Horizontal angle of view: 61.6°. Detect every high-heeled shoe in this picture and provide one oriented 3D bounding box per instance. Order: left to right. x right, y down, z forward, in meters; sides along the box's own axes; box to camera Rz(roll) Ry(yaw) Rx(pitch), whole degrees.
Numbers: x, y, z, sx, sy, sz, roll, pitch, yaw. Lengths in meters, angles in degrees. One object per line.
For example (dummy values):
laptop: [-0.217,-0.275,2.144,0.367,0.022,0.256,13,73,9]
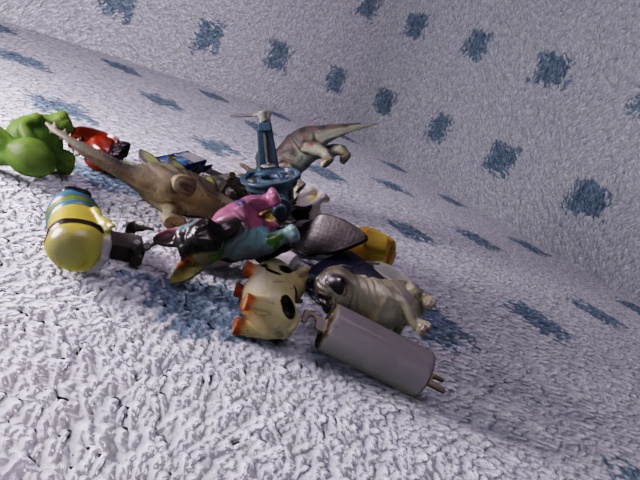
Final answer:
high-heeled shoe: [-0.002,-0.003,1.104,0.249,0.086,0.145,9,-5,25]

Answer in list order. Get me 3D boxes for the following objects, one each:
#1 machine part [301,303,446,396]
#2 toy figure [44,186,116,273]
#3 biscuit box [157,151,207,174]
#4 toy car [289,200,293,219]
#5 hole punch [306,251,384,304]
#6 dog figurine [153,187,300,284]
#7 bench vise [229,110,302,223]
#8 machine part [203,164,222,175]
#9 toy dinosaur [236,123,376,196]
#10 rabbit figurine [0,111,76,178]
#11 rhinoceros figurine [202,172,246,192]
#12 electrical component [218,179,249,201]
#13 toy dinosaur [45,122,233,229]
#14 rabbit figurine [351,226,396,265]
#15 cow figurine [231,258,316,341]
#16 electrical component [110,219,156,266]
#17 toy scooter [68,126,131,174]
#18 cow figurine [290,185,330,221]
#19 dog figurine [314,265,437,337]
machine part: [0.082,0.165,0.808,0.243,0.079,0.079,27,17,-4]
toy figure: [-0.361,-0.017,0.786,0.089,0.082,0.180,-3,35,-34]
biscuit box: [-0.339,-0.164,1.269,0.059,0.062,0.203,26,18,4]
toy car: [-0.100,-0.086,1.368,0.201,0.056,0.074,13,26,-27]
hole punch: [0.043,0.082,1.011,0.115,0.092,0.142,0,33,-45]
dog figurine: [-0.159,0.001,0.894,0.219,0.108,0.191,-21,-7,-21]
bench vise: [-0.104,-0.146,1.088,0.129,0.240,0.224,-5,24,-2]
machine part: [-0.252,-0.149,1.374,0.139,0.039,0.084,32,31,23]
toy dinosaur: [-0.055,-0.236,1.471,0.192,0.405,0.131,49,-3,13]
rabbit figurine: [-0.517,-0.169,0.954,0.159,0.121,0.170,7,21,-27]
rhinoceros figurine: [-0.234,-0.124,1.230,0.112,0.073,0.190,12,12,39]
electrical component: [-0.158,-0.086,1.002,0.063,0.021,0.094,33,5,-23]
toy dinosaur: [-0.280,-0.094,1.027,0.471,0.105,0.199,29,7,-39]
rabbit figurine: [0.081,0.015,1.214,0.173,0.121,0.162,9,18,17]
cow figurine: [-0.069,0.086,0.850,0.127,0.085,0.195,22,21,-15]
electrical component: [-0.306,0.001,0.857,0.078,0.045,0.102,17,18,-27]
toy scooter: [-0.490,-0.201,1.165,0.135,0.075,0.184,18,15,-19]
cow figurine: [-0.026,-0.043,1.251,0.068,0.167,0.098,36,63,28]
dog figurine: [0.088,0.089,0.915,0.190,0.121,0.172,38,17,-3]
